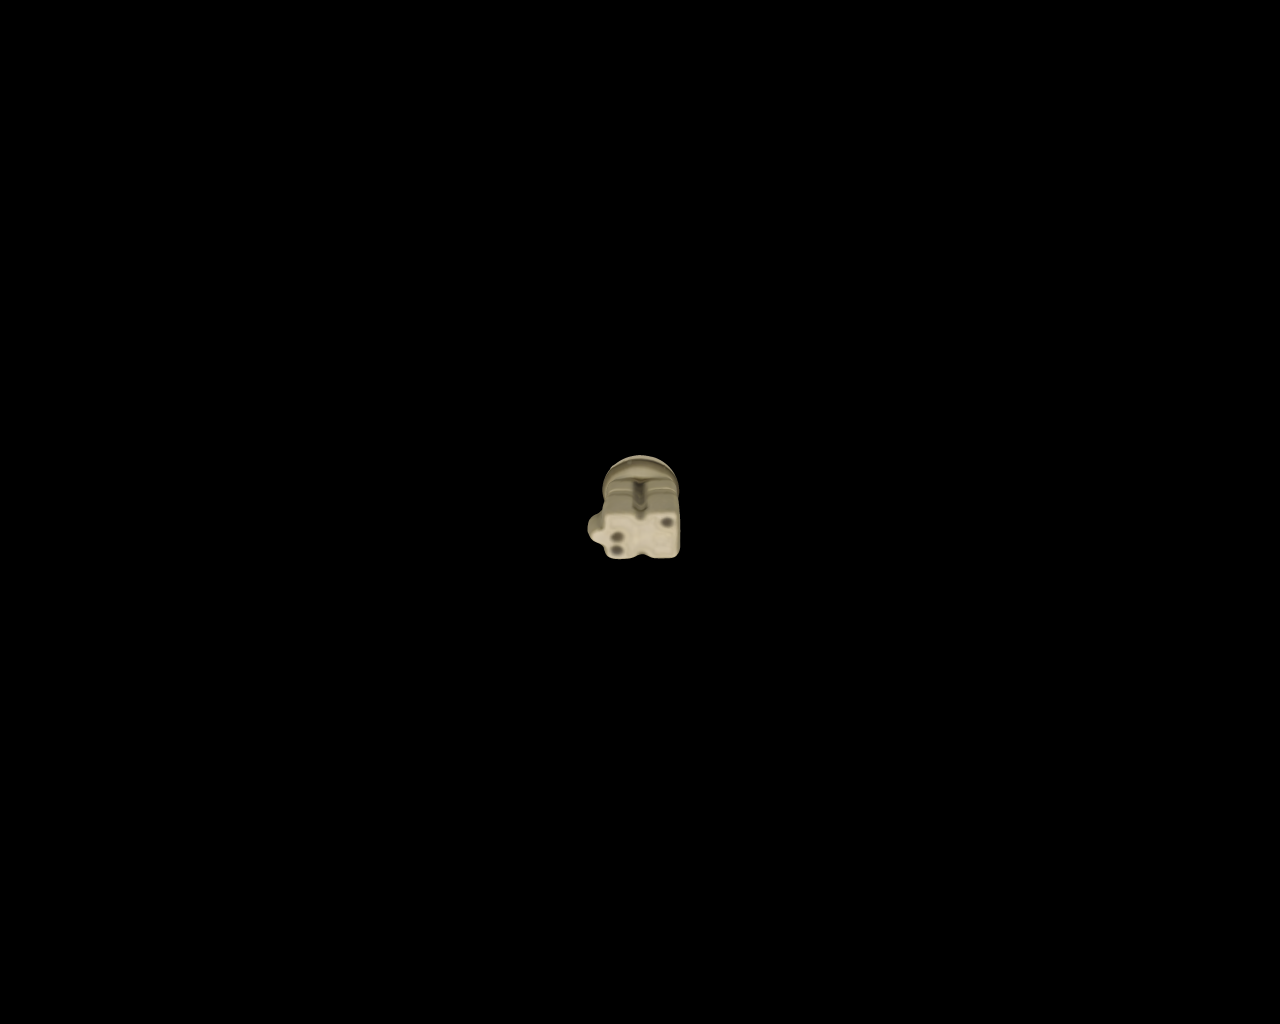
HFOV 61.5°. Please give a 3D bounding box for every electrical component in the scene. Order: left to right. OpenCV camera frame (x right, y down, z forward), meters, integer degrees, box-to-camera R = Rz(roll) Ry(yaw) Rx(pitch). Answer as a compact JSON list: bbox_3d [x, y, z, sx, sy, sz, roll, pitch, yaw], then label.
[{"bbox_3d":[0.001,-0.003,0.650,0.066,0.048,0.055,0,37,0],"label":"electrical component"}]
